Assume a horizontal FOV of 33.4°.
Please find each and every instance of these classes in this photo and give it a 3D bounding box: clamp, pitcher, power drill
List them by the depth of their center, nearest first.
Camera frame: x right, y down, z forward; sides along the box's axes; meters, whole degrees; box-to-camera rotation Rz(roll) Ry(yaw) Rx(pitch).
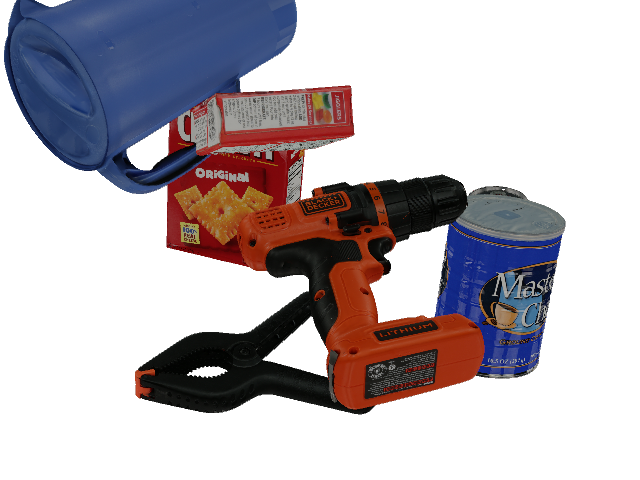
[{"bbox_3d":[0.047,0.027,0.774,0.184,0.057,0.188,-14,41,-11],"label":"power drill"},{"bbox_3d":[-0.131,-0.159,0.917,0.145,0.149,0.242,30,48,32],"label":"pitcher"},{"bbox_3d":[-0.061,0.119,0.974,0.209,0.036,0.165,-13,37,-23],"label":"clamp"}]

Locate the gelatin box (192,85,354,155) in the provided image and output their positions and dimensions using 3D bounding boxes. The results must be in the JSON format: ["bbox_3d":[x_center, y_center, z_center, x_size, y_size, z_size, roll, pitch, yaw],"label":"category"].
[{"bbox_3d":[-0.028,-0.066,0.590,0.073,0.030,0.089,-5,2,-14],"label":"gelatin box"}]

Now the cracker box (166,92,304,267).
[{"bbox_3d":[-0.110,-0.077,1.361,0.164,0.214,0.072,14,29,15],"label":"cracker box"}]

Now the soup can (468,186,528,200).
[{"bbox_3d":[0.198,-0.001,1.206,0.068,0.102,0.068,-2,32,1],"label":"soup can"}]

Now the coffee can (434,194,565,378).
[{"bbox_3d":[0.160,0.040,0.975,0.103,0.140,0.103,5,21,-2],"label":"coffee can"}]
